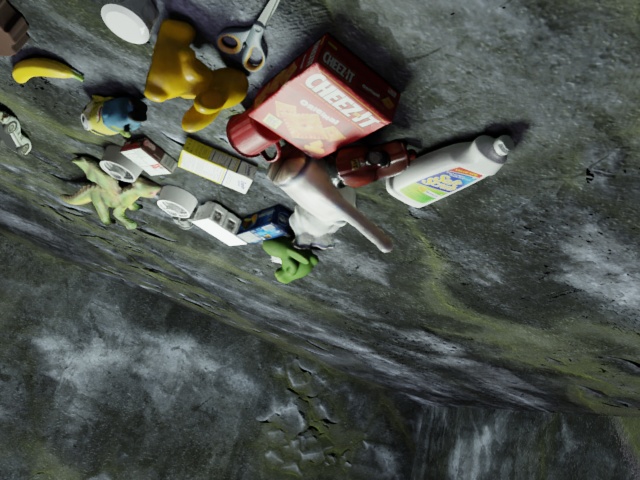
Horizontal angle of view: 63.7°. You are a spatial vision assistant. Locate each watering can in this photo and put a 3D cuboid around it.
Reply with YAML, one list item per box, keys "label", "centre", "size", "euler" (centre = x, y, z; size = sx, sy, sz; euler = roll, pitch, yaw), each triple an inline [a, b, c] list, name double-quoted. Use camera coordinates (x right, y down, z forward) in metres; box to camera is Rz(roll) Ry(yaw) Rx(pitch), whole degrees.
- label: "watering can"
  centre: [0.012, -0.093, 1.024]
  size: [0.222, 0.104, 0.352]
  euler: [37, -176, -26]

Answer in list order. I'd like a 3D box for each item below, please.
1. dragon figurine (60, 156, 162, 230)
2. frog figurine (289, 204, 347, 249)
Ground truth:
- label: "dragon figurine"
  centre: [-0.657, -0.163, 1.545]
  size: [0.411, 0.125, 0.237]
  euler: [11, 138, 13]
- label: "frog figurine"
  centre: [0.004, -0.063, 1.248]
  size: [0.137, 0.125, 0.156]
  euler: [15, 122, -16]
